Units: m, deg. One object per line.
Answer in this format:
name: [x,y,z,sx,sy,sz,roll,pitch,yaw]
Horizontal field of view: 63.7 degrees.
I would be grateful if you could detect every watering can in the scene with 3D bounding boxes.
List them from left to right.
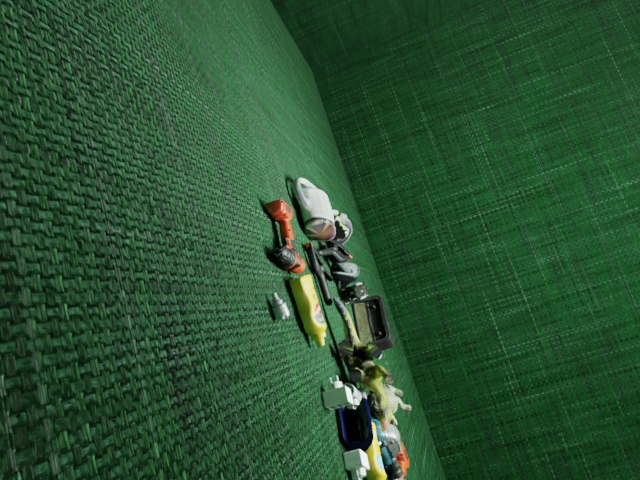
watering can: [0.006,-0.093,1.855,0.343,0.103,0.229,37,34,-53]

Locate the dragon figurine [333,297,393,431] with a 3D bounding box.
dragon figurine: [0.137,0.396,1.644,0.237,0.122,0.419,78,-9,-57]

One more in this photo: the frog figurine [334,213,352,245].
frog figurine: [0.067,-0.047,2.114,0.161,0.122,0.136,-101,-157,-79]
